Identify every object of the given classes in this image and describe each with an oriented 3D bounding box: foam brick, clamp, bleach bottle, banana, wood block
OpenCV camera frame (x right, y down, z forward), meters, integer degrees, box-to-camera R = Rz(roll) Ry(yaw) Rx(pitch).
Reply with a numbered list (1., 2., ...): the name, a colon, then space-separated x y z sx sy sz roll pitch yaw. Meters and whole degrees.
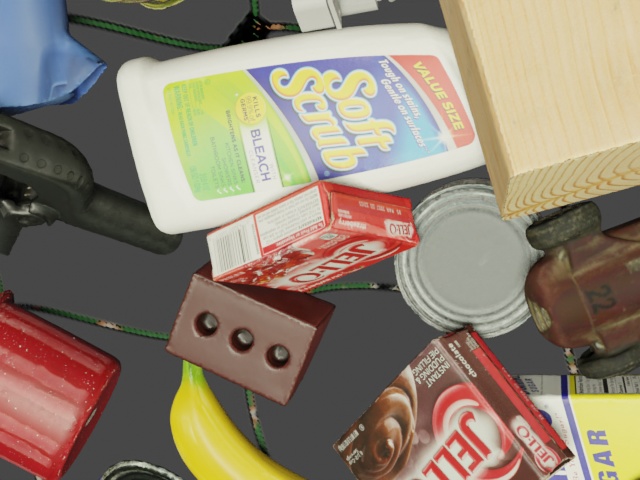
1. foam brick: -0.039 0.051 0.612 0.078 0.051 0.053 23 105 5
2. clamp: -0.142 -0.025 0.572 0.120 0.171 0.039 -3 74 1
3. bleach bottle: 0.026 -0.075 0.570 0.251 0.068 0.102 -13 95 10
4. banana: -0.017 0.144 0.632 0.198 0.037 0.070 35 115 0
5. wood block: 0.101 -0.126 0.491 0.091 0.090 0.206 -15 77 4

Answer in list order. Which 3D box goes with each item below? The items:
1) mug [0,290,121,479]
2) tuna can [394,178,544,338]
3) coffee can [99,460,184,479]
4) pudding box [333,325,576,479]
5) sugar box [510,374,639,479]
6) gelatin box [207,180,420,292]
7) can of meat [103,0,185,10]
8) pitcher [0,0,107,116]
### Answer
1. mug: -0.174 0.096 0.636 0.081 0.093 0.117 28 136 -1
2. tuna can: 0.085 0.009 0.589 0.086 0.033 0.086 2 101 10
3. coffee can: -0.129 0.217 0.637 0.103 0.102 0.140 41 105 0
4. pudding box: 0.069 0.115 0.580 0.090 0.039 0.114 53 133 20
5. sugar box: 0.183 0.122 0.588 0.176 0.048 0.093 -4 101 10
6. gelatin box: -0.004 0.001 0.569 0.089 0.073 0.030 -23 68 37
7. can of meat: -0.074 -0.162 0.559 0.102 0.084 0.057 -20 97 14
8. pitcher: -0.213 -0.182 0.560 0.145 0.148 0.243 6 102 50
